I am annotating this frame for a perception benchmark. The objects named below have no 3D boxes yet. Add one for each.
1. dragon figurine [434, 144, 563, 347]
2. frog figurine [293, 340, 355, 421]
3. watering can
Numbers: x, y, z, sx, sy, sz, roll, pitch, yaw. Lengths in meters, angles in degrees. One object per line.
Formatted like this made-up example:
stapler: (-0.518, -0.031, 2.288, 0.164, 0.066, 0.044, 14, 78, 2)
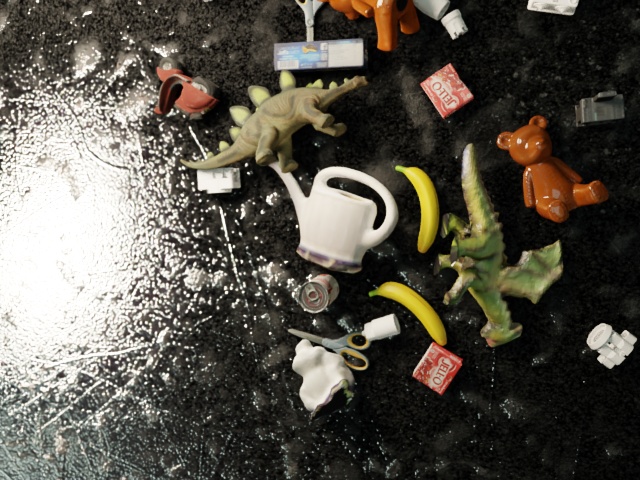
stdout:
dragon figurine: (0.371, 0.025, 1.049, 0.243, 0.123, 0.407, 10, 98, -2)
frog figurine: (-0.001, 0.308, 1.167, 0.162, 0.122, 0.135, 49, 119, 43)
watering can: (0.003, -0.057, 1.137, 0.349, 0.104, 0.223, 18, 98, 27)
